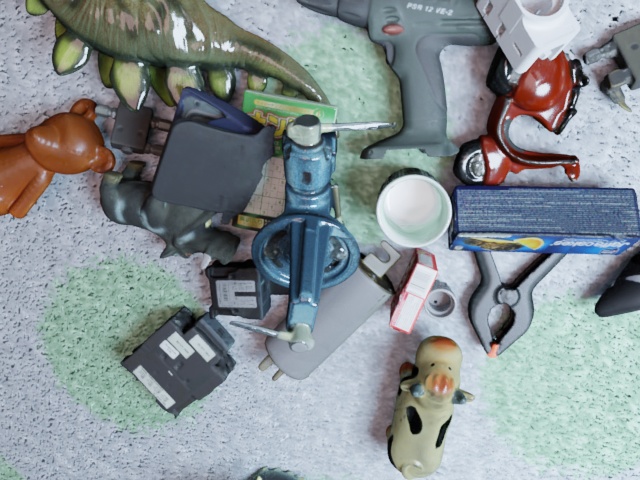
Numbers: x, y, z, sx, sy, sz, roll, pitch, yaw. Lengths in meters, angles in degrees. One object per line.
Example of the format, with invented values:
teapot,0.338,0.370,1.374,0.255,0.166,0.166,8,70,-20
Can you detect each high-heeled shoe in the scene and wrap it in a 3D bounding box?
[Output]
high-heeled shoe,0.387,-0.029,0.600,0.249,0.086,0.145,-38,90,13

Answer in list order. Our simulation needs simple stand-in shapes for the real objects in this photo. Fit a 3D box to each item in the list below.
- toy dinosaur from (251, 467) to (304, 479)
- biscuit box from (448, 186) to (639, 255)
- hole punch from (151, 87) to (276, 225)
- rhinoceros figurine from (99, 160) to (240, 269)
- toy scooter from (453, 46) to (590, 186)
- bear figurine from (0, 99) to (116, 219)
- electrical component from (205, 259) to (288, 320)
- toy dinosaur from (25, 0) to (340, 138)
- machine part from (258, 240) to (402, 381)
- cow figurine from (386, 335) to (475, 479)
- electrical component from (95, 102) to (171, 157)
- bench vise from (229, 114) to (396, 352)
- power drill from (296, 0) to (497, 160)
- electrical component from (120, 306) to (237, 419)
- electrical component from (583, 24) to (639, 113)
toy dinosaur,-0.016,0.481,0.767,0.192,0.131,0.404,-42,101,16
biscuit box,0.250,-0.021,0.610,0.203,0.059,0.063,2,71,3
hole punch,-0.124,-0.099,0.612,0.116,0.092,0.142,14,124,-25
rhinoceros figurine,-0.192,-0.028,0.680,0.190,0.073,0.112,22,115,7
toy scooter,0.239,-0.131,0.596,0.135,0.075,0.183,18,109,4
bear figurine,-0.367,-0.101,0.667,0.196,0.132,0.120,-21,82,19
electrical component,-0.086,0.065,0.706,0.119,0.048,0.074,3,105,9
toy dinosaur,-0.184,-0.249,0.620,0.472,0.105,0.198,18,113,-1
machine part,0.011,0.096,0.684,0.079,0.079,0.243,43,105,-3
cow figurine,0.130,0.208,0.668,0.086,0.127,0.194,11,107,3
electrical component,-0.236,-0.138,0.672,0.094,0.021,0.063,13,74,-15
bench vise,-0.012,-0.003,0.564,0.129,0.241,0.223,10,136,-7
power drill,0.083,-0.194,0.608,0.232,0.086,0.207,1,96,5
electrical component,-0.185,0.162,0.739,0.134,0.058,0.115,-38,98,15
electrical component,0.351,-0.190,0.583,0.102,0.045,0.078,-26,70,11
